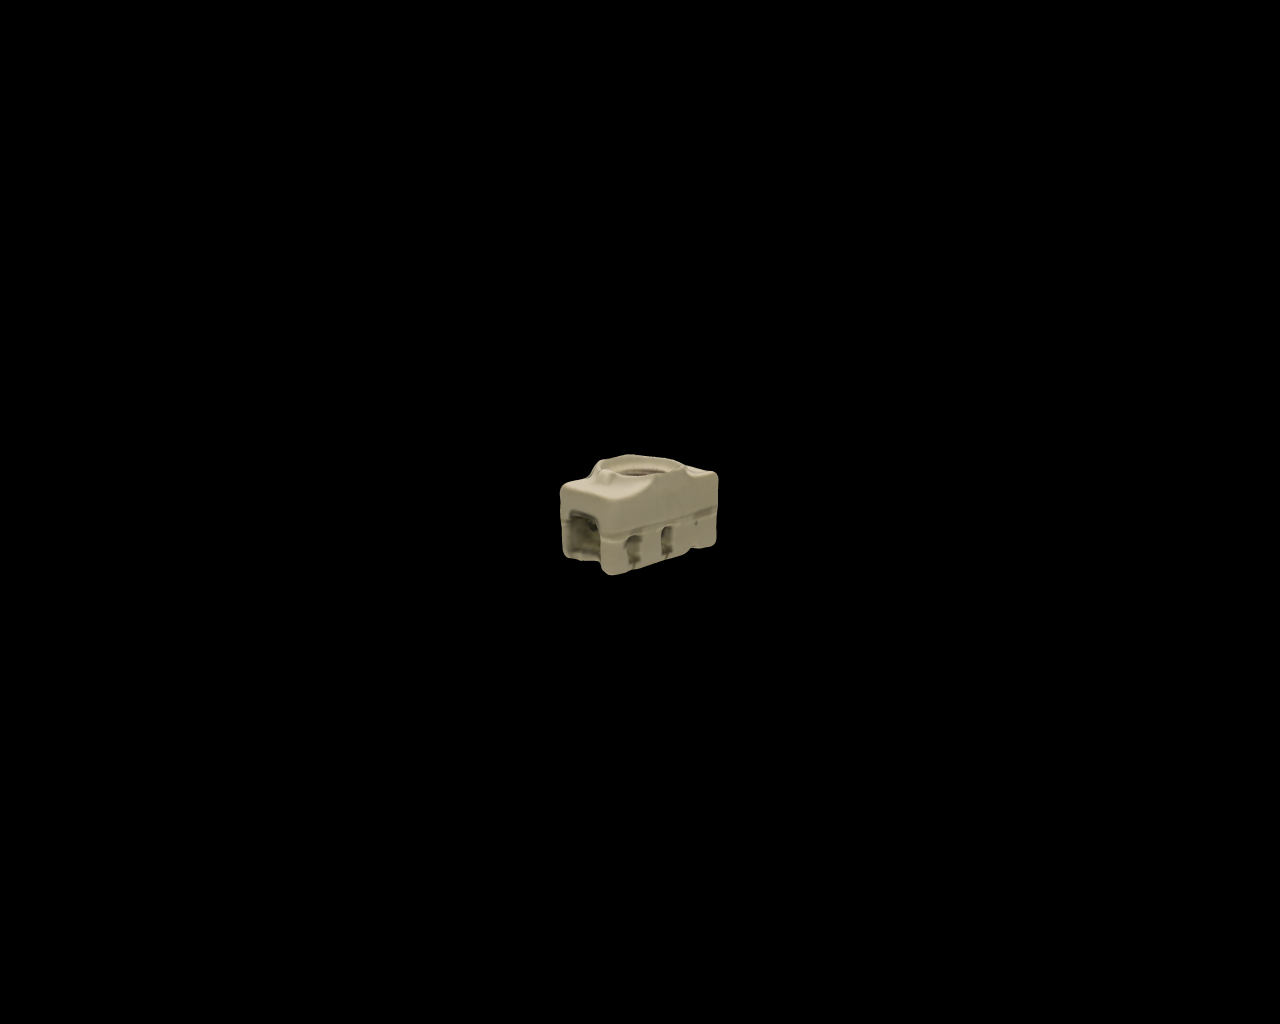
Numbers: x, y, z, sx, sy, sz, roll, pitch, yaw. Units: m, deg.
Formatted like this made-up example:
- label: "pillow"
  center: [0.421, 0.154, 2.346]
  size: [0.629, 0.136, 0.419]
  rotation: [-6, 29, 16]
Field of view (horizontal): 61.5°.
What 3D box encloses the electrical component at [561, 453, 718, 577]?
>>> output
- label: "electrical component"
  center: [0.001, -0.003, 0.650]
  size: [0.090, 0.055, 0.050]
  rotation: [-14, 22, -40]
